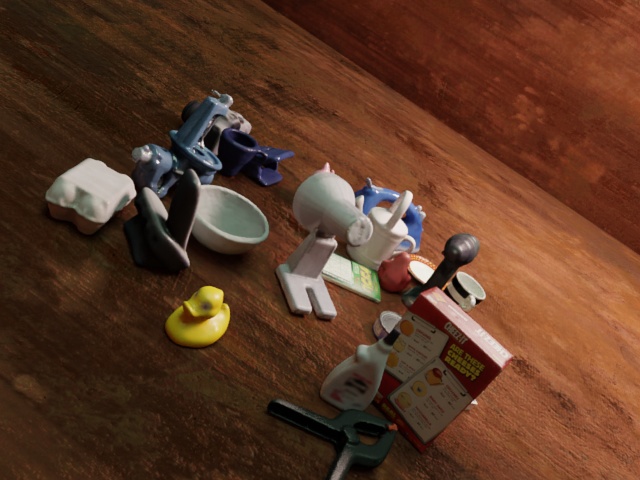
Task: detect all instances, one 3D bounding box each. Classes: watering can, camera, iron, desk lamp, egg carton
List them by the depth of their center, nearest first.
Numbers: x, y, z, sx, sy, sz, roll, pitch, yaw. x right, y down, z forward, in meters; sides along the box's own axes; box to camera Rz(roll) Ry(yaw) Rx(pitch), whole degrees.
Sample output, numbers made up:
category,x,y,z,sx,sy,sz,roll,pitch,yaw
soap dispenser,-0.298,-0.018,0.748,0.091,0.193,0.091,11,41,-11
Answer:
category,x,y,z,sx,sy,sz,roll,pitch,yaw
egg carton,-0.380,-0.076,0.957,0.107,0.069,0.150,29,28,-7
desk lamp,0.010,0.004,1.079,0.118,0.213,0.202,13,33,-33
watering can,0.142,-0.034,1.299,0.173,0.194,0.100,21,29,-21
camera,-0.256,-0.290,1.400,0.136,0.100,0.143,37,28,9
iron,0.178,-0.060,1.437,0.259,0.141,0.118,19,30,-24

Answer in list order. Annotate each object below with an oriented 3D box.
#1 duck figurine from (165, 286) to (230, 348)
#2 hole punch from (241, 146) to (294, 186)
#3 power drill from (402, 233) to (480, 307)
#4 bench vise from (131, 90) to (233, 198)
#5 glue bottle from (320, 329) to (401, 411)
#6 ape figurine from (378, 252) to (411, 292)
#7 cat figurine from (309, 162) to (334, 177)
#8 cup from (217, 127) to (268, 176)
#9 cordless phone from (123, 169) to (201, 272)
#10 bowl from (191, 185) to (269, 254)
category,x,y,z,sx,sy,sz,roll,pitch,yaw
duck figurine,-0.173,0.106,0.860,0.077,0.086,0.105,47,30,25
hole punch,-0.132,-0.197,1.390,0.101,0.091,0.109,37,28,9
power drill,0.272,0.069,1.253,0.075,0.208,0.230,40,28,14
bench vise,-0.250,-0.179,1.098,0.121,0.219,0.208,35,27,4
glue bottle,0.072,0.195,0.877,0.078,0.173,0.037,27,28,-10
ape figurine,0.173,0.066,1.281,0.077,0.092,0.076,41,29,17
cat figurine,0.004,-0.138,1.408,0.067,0.117,0.128,36,27,6
cup,-0.187,-0.191,1.318,0.118,0.095,0.091,25,28,-14
cordless phone,-0.243,-0.054,0.940,0.094,0.185,0.147,4,38,-42
bowl,-0.184,-0.026,1.075,0.168,0.074,0.167,25,28,-14
